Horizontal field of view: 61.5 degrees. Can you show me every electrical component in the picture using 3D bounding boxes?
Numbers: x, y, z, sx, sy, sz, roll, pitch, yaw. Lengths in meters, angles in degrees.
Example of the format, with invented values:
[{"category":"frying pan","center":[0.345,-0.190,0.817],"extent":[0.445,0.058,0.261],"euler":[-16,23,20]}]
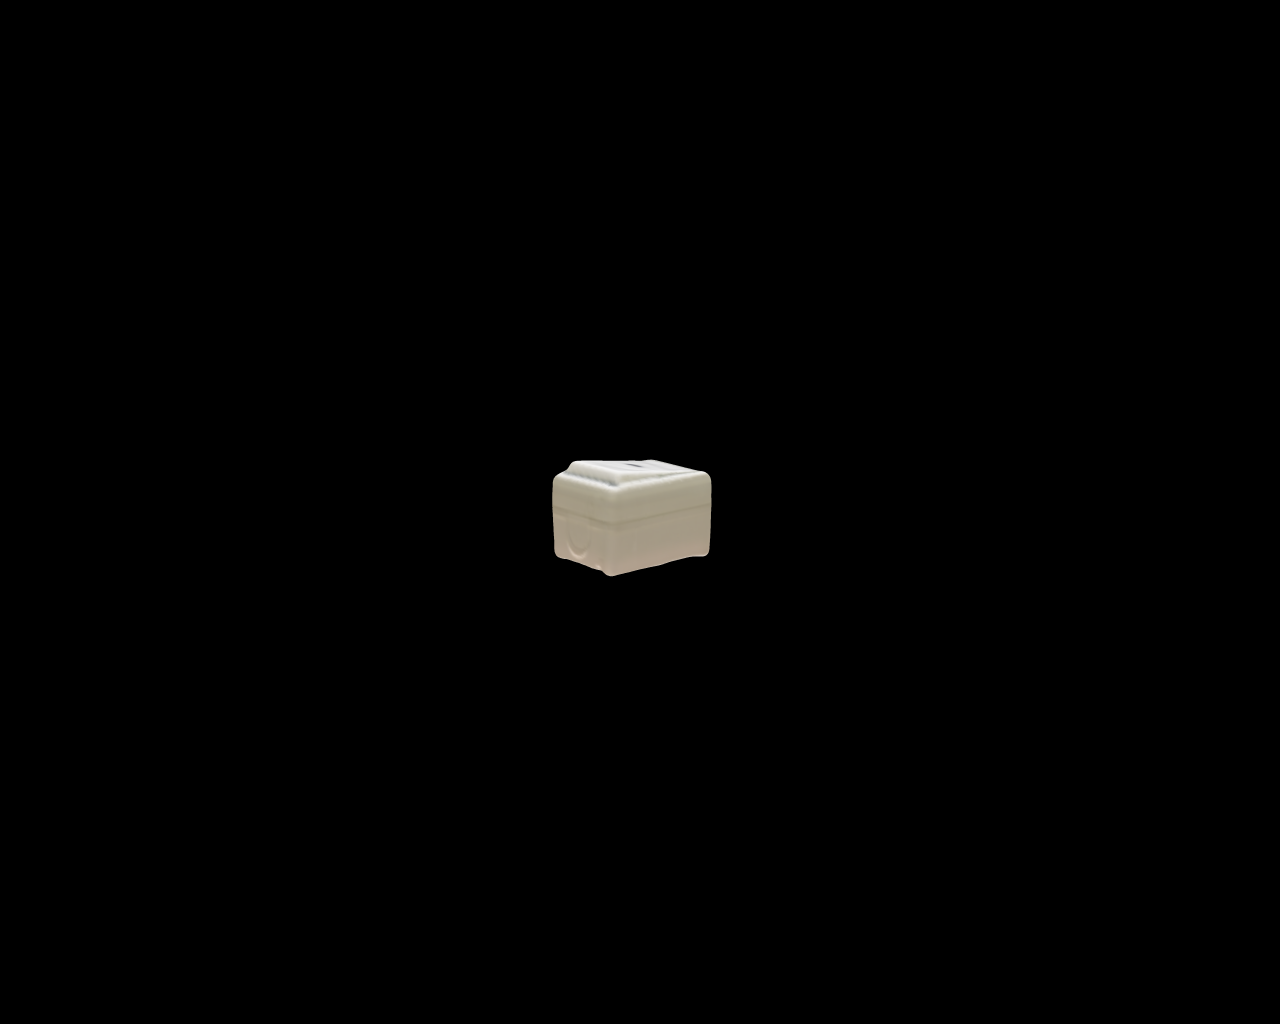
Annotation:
[{"category":"electrical component","center":[0.001,-0.003,0.650],"extent":[0.096,0.061,0.062],"euler":[-11,18,-37]}]
